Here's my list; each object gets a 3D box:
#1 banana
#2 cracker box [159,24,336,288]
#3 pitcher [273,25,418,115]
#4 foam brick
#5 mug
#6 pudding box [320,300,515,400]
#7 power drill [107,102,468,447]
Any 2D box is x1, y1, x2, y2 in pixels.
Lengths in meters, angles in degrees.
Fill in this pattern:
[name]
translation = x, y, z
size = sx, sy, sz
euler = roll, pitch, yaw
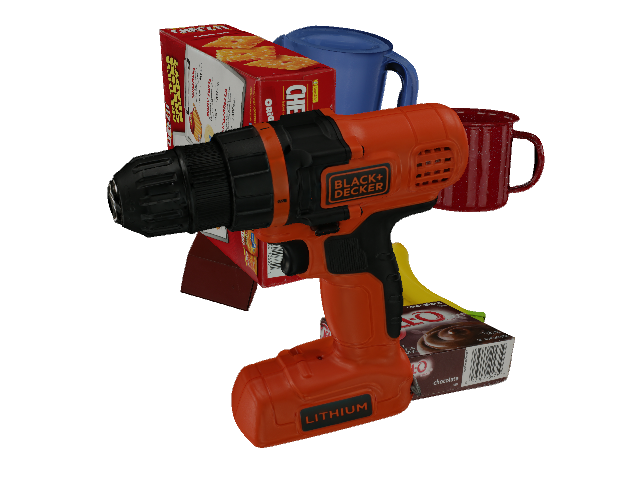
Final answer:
[banana]
translation = 0.105, 0.053, 1.203
size = 0.069, 0.037, 0.198
euler = 3, 24, -28
[cracker box]
translation = -0.062, -0.078, 0.869
size = 0.072, 0.164, 0.214
euler = -10, 24, -24
[pitcher]
translation = 0.019, -0.134, 1.315
size = 0.144, 0.243, 0.149
euler = -4, 25, -23
[foam brick]
translation = -0.105, 0.033, 1.149
size = 0.078, 0.051, 0.053
euler = 17, 30, 1
[mug]
translation = 0.142, -0.072, 0.963
size = 0.117, 0.081, 0.093
euler = 4, 15, 13
[pudding box]
translation = 0.068, 0.078, 0.772
size = 0.113, 0.039, 0.090
euler = -4, 18, -32
[power drill]
translation = -0.014, 0.022, 0.567
size = 0.184, 0.188, 0.057
euler = -10, 36, -15
